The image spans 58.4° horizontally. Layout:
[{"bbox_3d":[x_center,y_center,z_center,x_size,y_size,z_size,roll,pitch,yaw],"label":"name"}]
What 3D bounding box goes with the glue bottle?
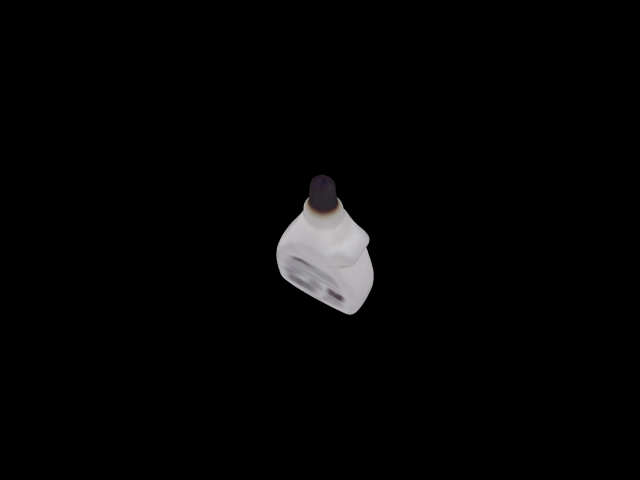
[{"bbox_3d":[0.004,0.001,0.400,0.078,0.173,0.037,30,71,12],"label":"glue bottle"}]
